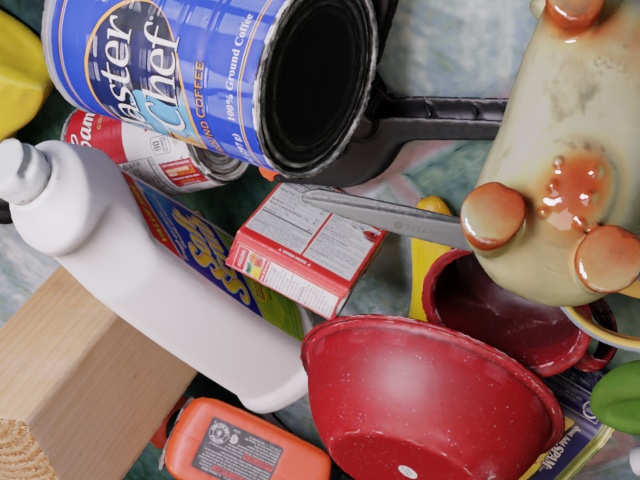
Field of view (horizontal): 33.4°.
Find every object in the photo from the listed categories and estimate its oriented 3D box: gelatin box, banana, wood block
[{"bbox_3d":[-0.004,0.001,0.640,0.073,0.089,0.030,28,127,6],"label":"gelatin box"},{"bbox_3d":[0.060,0.056,0.687,0.069,0.037,0.198,29,135,4],"label":"banana"},{"bbox_3d":[-0.146,0.076,0.700,0.090,0.205,0.091,-3,125,31],"label":"wood block"}]

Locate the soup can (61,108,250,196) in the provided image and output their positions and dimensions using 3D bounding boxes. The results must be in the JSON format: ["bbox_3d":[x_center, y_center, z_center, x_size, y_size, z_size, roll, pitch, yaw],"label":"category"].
[{"bbox_3d":[-0.100,-0.060,0.658,0.102,0.068,0.068,-8,122,33],"label":"soup can"}]

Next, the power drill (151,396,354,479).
[{"bbox_3d":[-0.039,0.163,0.761,0.184,0.057,0.188,23,168,-1],"label":"power drill"}]

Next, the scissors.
[{"bbox_3d":[0.099,-0.012,0.516,0.202,0.016,0.096,28,115,1],"label":"scissors"}]

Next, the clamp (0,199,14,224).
[{"bbox_3d":[-0.221,-0.029,0.703,0.209,0.036,0.165,5,171,-27],"label":"clamp"}]

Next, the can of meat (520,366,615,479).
[{"bbox_3d":[0.133,0.108,0.677,0.084,0.057,0.102,30,136,5],"label":"can of meat"}]

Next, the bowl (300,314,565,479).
[{"bbox_3d":[0.056,0.110,0.618,0.162,0.055,0.162,16,148,10],"label":"bowl"}]

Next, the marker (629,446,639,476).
[{"bbox_3d":[0.250,0.129,0.656,0.121,0.020,0.020,-18,116,38],"label":"marker"}]

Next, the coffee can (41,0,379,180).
[{"bbox_3d":[-0.056,-0.098,0.546,0.140,0.102,0.103,20,134,29],"label":"coffee can"}]

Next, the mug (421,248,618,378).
[{"bbox_3d":[0.122,0.024,0.594,0.117,0.081,0.093,40,135,-6],"label":"mug"}]

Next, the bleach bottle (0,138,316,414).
[{"bbox_3d":[-0.093,0.018,0.621,0.068,0.102,0.250,-34,142,14],"label":"bleach bottle"}]

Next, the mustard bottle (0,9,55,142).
[{"bbox_3d":[-0.253,-0.080,0.733,0.096,0.058,0.192,30,137,-15],"label":"mustard bottle"}]

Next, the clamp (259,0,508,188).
[{"bbox_3d":[0.034,-0.071,0.596,0.120,0.039,0.172,46,136,-3],"label":"clamp"}]
